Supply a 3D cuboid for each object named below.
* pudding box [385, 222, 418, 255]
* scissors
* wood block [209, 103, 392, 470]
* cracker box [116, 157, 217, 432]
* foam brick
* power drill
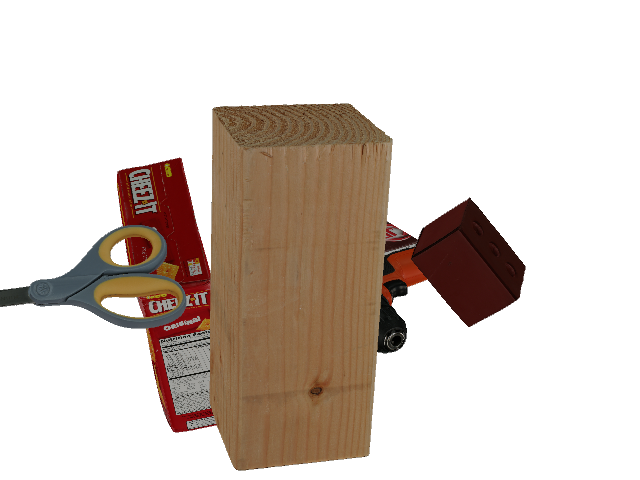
[{"bbox_3d":[0.055,0.012,1.341,0.113,0.039,0.090,-18,28,-26],"label":"pudding box"},{"bbox_3d":[-0.202,0.024,0.816,0.201,0.096,0.016,7,-33,-8],"label":"scissors"},{"bbox_3d":[-0.017,0.027,0.659,0.090,0.206,0.090,-3,22,-15],"label":"wood block"},{"bbox_3d":[-0.139,0.056,1.022,0.072,0.164,0.214,-12,-43,-8],"label":"cracker box"},{"bbox_3d":[0.118,0.018,0.847,0.051,0.078,0.053,-33,15,30],"label":"foam brick"},{"bbox_3d":[0.091,0.045,1.074,0.187,0.057,0.185,-11,28,-23],"label":"power drill"}]
